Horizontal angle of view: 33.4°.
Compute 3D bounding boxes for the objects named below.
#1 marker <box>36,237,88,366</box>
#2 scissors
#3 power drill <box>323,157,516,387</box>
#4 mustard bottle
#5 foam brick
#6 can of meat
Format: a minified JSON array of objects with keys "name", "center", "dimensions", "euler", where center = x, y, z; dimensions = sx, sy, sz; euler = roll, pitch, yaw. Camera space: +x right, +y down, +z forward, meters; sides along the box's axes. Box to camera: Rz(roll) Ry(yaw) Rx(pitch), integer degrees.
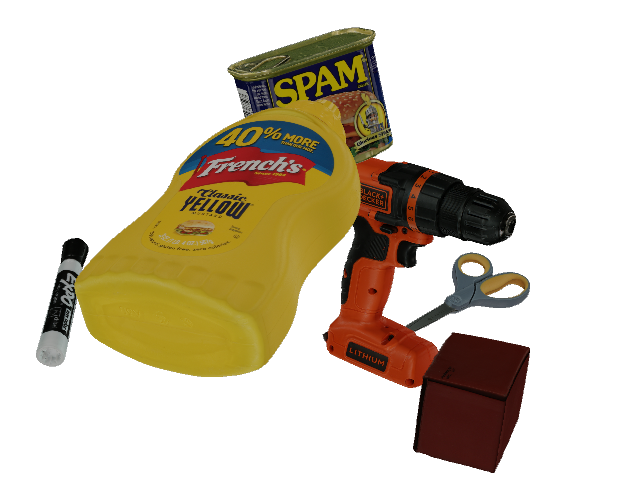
[{"name":"marker","center":[-0.178,0.039,0.741],"dimensions":[0.020,0.020,0.121],"euler":[0,38,-2]},{"name":"scissors","center":[0.139,0.056,1.157],"dimensions":[0.201,0.016,0.096],"euler":[-10,40,-30]},{"name":"power drill","center":[0.074,0.026,0.909],"dimensions":[0.185,0.188,0.057],"euler":[20,26,36]},{"name":"mustard bottle","center":[-0.033,-0.016,0.535],"dimensions":[0.096,0.058,0.191],"euler":[7,39,23]},{"name":"foam brick","center":[0.094,0.098,0.661],"dimensions":[0.053,0.051,0.078],"euler":[11,20,19]},{"name":"can of meat","center":[-0.004,-0.093,0.744],"dimensions":[0.102,0.084,0.057],"euler":[-21,22,-18]}]
